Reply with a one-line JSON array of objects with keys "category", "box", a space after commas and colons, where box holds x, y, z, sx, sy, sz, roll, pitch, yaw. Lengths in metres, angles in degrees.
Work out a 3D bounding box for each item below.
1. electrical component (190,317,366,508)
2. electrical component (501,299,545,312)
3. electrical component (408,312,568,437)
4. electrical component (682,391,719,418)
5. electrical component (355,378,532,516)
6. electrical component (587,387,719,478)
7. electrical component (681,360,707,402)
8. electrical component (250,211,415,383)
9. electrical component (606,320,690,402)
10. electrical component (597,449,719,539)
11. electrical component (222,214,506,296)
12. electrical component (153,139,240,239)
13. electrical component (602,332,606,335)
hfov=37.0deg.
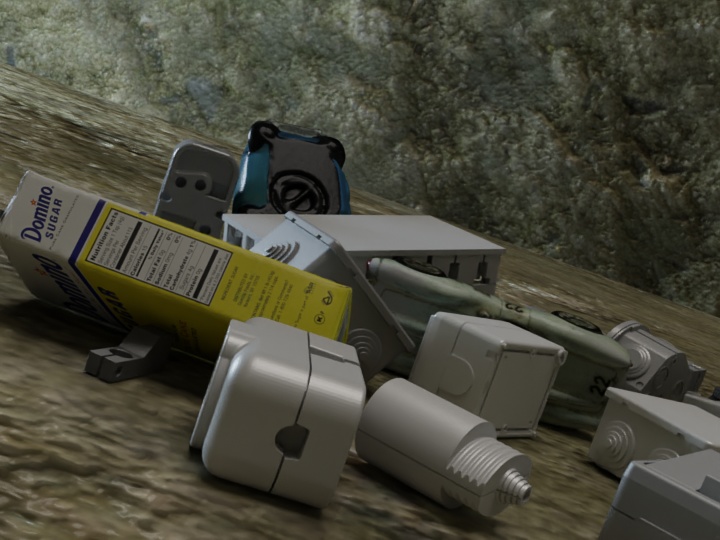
[{"category": "electrical component", "box": [-0.036, 0.057, 0.460, 0.059, 0.053, 0.095, 18, 7, -6]}, {"category": "electrical component", "box": [0.125, 0.057, 0.885, 0.138, 0.052, 0.074, 14, 9, -34]}, {"category": "electrical component", "box": [0.080, 0.065, 0.671, 0.061, 0.061, 0.096, 25, 9, 38]}, {"category": "electrical component", "box": [0.257, 0.123, 0.730, 0.062, 0.061, 0.096, 15, 1, -31]}, {"category": "electrical component", "box": [0.042, 0.085, 0.492, 0.081, 0.043, 0.043, 24, 9, 34]}, {"category": "electrical component", "box": [0.202, 0.116, 0.660, 0.100, 0.048, 0.100, 15, 9, -33]}, {"category": "electrical component", "box": [0.251, 0.100, 0.878, 0.048, 0.055, 0.066, 23, 8, 29]}, {"category": "electrical component", "box": [-0.023, 0.019, 0.656, 0.099, 0.048, 0.100, 54, -9, -25]}, {"category": "electrical component", "box": [0.204, 0.082, 0.801, 0.051, 0.080, 0.080, 32, 14, 39]}, {"category": "electrical component", "box": [0.150, 0.116, 0.470, 0.062, 0.061, 0.096, 25, 9, 40]}, {"category": "electrical component", "box": [0.000, 0.000, 0.811, 0.186, 0.060, 0.105, -1, 17, -30]}, {"category": "electrical component", "box": [-0.136, -0.056, 0.876, 0.054, 0.095, 0.059, 18, 7, -13]}, {"category": "electrical component", "box": [0.192, 0.076, 0.965, 0.062, 0.048, 0.048, 5, 14, -35]}]
